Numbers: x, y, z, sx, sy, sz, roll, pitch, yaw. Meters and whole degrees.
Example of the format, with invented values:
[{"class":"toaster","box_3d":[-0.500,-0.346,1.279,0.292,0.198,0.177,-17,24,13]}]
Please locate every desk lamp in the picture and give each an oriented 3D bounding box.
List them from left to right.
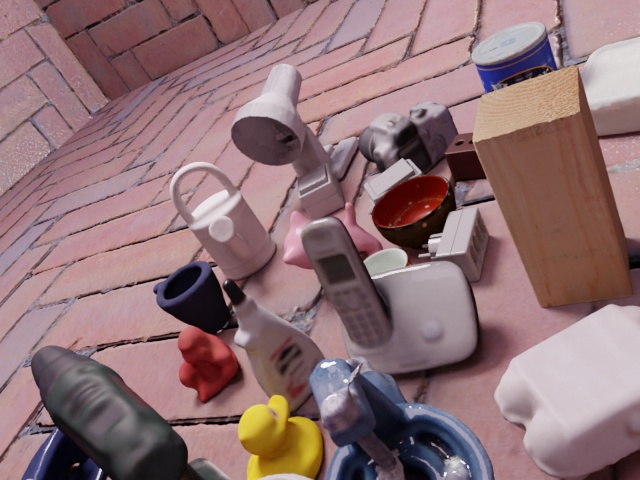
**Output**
[{"class":"desk lamp","box_3d":[-0.045,-0.189,1.015,0.117,0.214,0.203,-11,36,32]}]

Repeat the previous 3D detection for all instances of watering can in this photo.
[{"class":"watering can","box_3d":[-0.156,-0.036,0.909,0.101,0.194,0.172,-45,32,-21]}]

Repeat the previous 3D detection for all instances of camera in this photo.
[{"class":"camera","box_3d":[0.128,-0.170,0.937,0.143,0.101,0.136,-39,30,-11]}]

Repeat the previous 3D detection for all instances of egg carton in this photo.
[{"class":"egg carton","box_3d":[0.219,0.118,0.447,0.150,0.069,0.107,-31,29,2]}]

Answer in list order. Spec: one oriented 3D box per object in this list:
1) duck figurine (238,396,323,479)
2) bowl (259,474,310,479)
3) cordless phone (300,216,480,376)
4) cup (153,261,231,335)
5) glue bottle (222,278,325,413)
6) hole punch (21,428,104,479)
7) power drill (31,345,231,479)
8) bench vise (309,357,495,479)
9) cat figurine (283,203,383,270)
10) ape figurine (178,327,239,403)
[{"class":"duck figurine","box_3d":[-0.049,0.202,0.558,0.077,0.086,0.105,-8,38,37]},{"class":"bowl","box_3d":[-0.035,0.277,0.443,0.167,0.075,0.167,-23,30,15]},{"class":"cordless phone","box_3d":[0.069,0.047,0.578,0.147,0.185,0.094,-18,33,24]},{"class":"cup","box_3d":[-0.186,0.094,0.842,0.117,0.095,0.092,-8,37,36]},{"class":"glue bottle","box_3d":[-0.057,0.107,0.620,0.037,0.173,0.078,6,47,48]},{"class":"hole punch","box_3d":[-0.328,0.284,0.693,0.101,0.091,0.108,-21,31,19]},{"class":"power drill","box_3d":[-0.177,0.201,0.555,0.228,0.209,0.076,8,49,49]},{"class":"bench vise","box_3d":[0.034,0.150,0.419,0.121,0.220,0.206,-40,30,-13]},{"class":"cat figurine","box_3d":[0.007,0.003,0.773,0.128,0.118,0.067,-38,30,-10]},{"class":"ape figurine","box_3d":[-0.148,0.148,0.728,0.077,0.092,0.076,-13,34,30]}]
